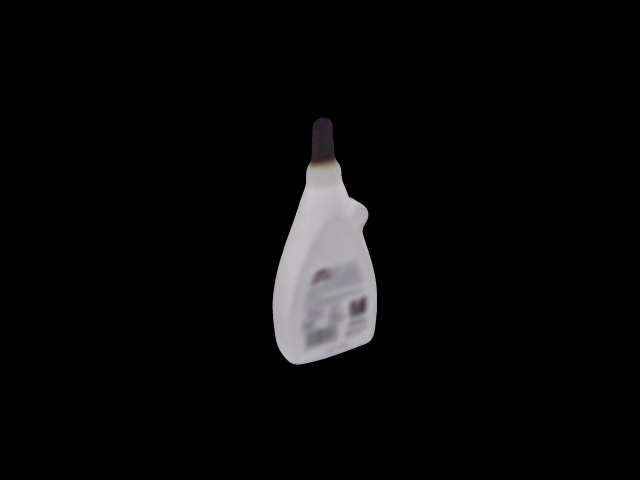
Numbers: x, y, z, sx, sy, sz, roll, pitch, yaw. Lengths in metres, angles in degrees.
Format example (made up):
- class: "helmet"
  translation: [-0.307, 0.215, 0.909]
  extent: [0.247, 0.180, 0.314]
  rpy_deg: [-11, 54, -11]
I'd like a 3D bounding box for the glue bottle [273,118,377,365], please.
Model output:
- class: "glue bottle"
  translation: [0.004, 0.001, 0.400]
  extent: [0.078, 0.173, 0.037]
  rpy_deg: [-12, 27, -25]
